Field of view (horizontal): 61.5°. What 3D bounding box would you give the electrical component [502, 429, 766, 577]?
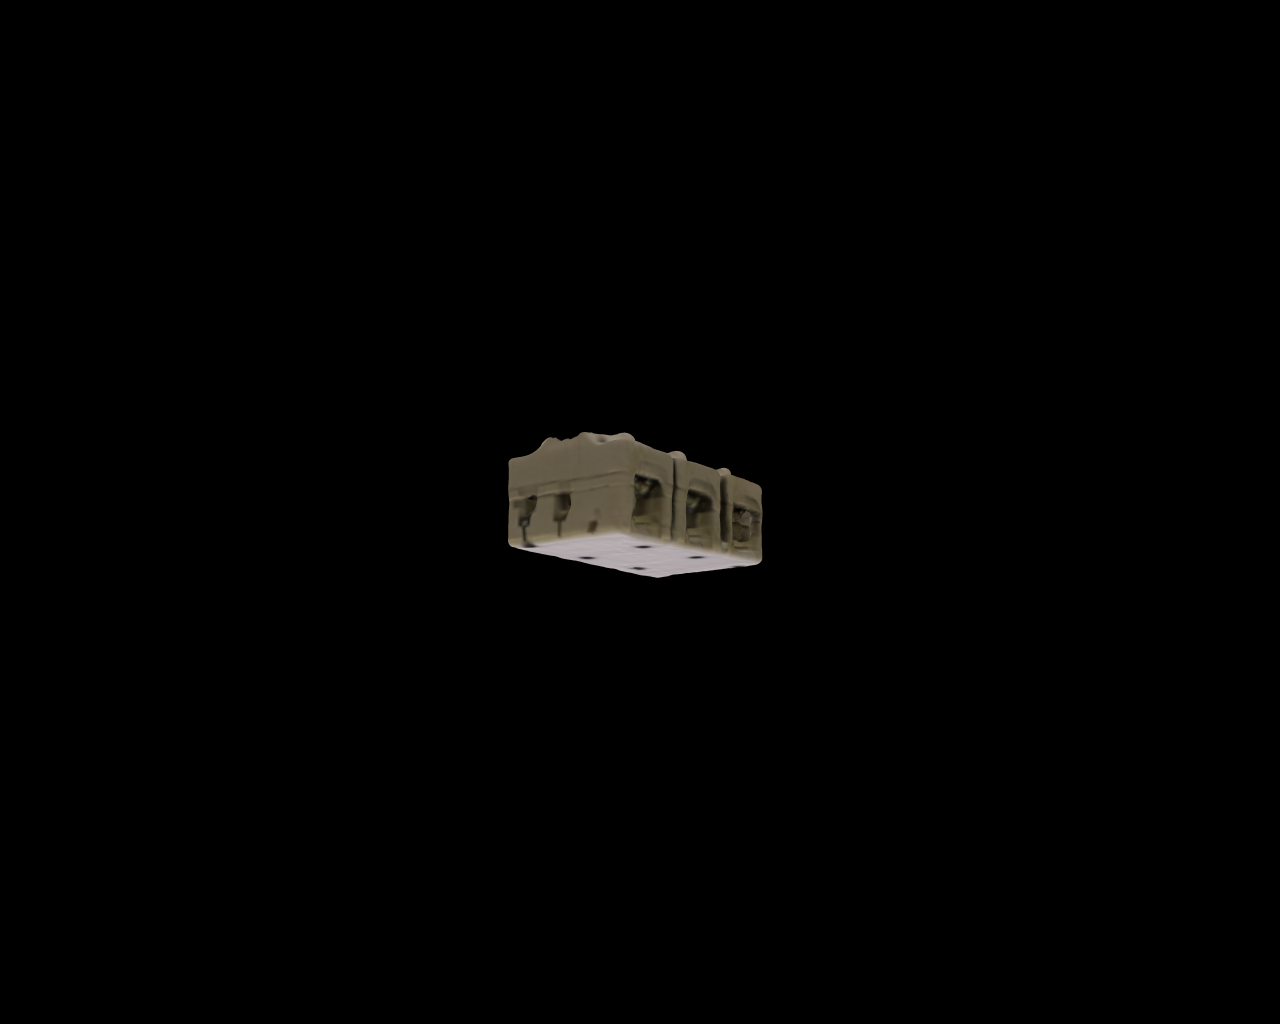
[{"bbox_3d":[0.001,-0.003,0.650,0.089,0.061,0.150,-8,-14,35],"label":"electrical component"}]
